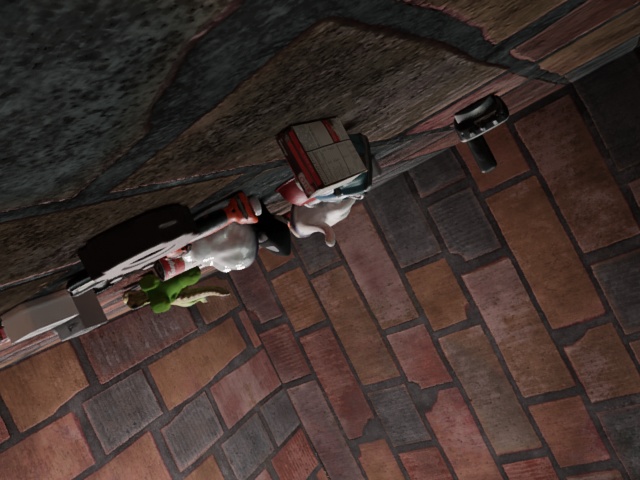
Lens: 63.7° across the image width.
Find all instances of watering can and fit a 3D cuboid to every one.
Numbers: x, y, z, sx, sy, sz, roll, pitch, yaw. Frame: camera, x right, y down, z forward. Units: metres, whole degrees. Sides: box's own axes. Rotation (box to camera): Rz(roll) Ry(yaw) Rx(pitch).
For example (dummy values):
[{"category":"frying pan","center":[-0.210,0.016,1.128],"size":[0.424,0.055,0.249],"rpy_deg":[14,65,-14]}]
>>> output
[{"category":"watering can","center":[0.004,-0.071,1.409],"size":[0.222,0.103,0.356],"rpy_deg":[-26,-155,34]}]

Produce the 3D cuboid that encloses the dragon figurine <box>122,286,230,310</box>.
[{"category":"dragon figurine","center":[-0.507,0.189,1.687],"size":[0.409,0.121,0.245],"rpy_deg":[-3,-167,42]}]

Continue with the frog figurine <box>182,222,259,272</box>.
[{"category":"frog figurine","center":[-0.219,0.012,1.126],"size":[0.160,0.125,0.134],"rpy_deg":[-16,140,-31]}]
